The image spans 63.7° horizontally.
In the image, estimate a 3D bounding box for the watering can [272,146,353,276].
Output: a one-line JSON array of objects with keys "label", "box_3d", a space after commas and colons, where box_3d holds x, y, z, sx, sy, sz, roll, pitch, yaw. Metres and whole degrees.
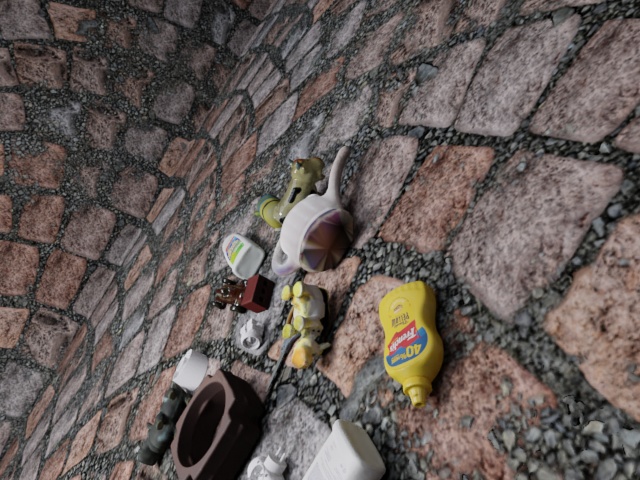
[{"label": "watering can", "box_3d": [0.004, -0.059, 1.173, 0.348, 0.103, 0.227, -57, 29, 0]}]
